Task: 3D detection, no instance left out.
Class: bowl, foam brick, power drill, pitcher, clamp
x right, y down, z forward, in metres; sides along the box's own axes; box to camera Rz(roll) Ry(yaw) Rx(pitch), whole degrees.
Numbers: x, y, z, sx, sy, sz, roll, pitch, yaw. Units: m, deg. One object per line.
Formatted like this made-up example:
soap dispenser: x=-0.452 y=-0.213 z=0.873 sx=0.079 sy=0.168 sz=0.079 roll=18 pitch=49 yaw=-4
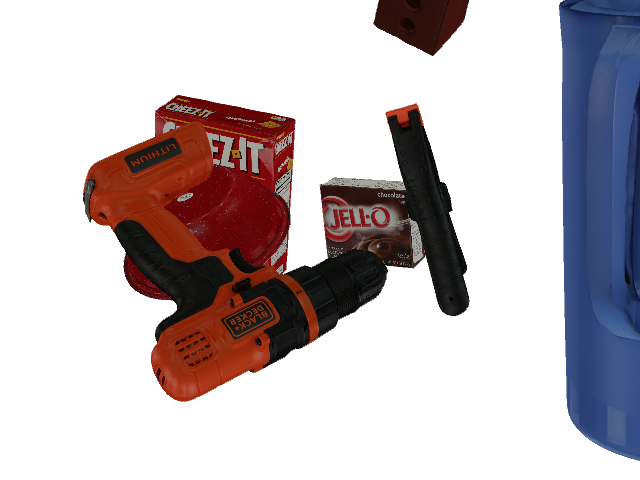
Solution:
bowl: x=-0.111 y=-0.020 z=0.956 sx=0.162 sy=0.055 sz=0.162 roll=-14 pitch=36 yaw=10
foam brick: x=0.077 y=-0.182 z=0.755 sx=0.053 sy=0.051 sz=0.078 roll=30 pitch=-34 yaw=14
power drill: x=-0.068 y=0.004 z=0.761 sx=0.184 sy=0.188 sz=0.057 roll=-26 pitch=-25 yaw=-27
pitcher: x=0.183 y=-0.007 z=0.555 sx=0.149 sy=0.243 sz=0.145 roll=-5 pitch=18 yaw=-8
clamp: x=0.090 y=-0.023 z=0.873 sx=0.039 sy=0.171 sz=0.120 roll=-20 pitch=20 yaw=6

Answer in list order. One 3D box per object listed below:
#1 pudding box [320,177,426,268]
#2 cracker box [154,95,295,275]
pudding box: x=0.058 y=-0.021 z=1.184 sx=0.114 sy=0.090 sz=0.039 roll=4 pitch=23 yaw=29
cracker box: x=-0.123 y=-0.059 z=1.339 sx=0.164 sy=0.214 sz=0.072 roll=13 pitch=29 yaw=16
